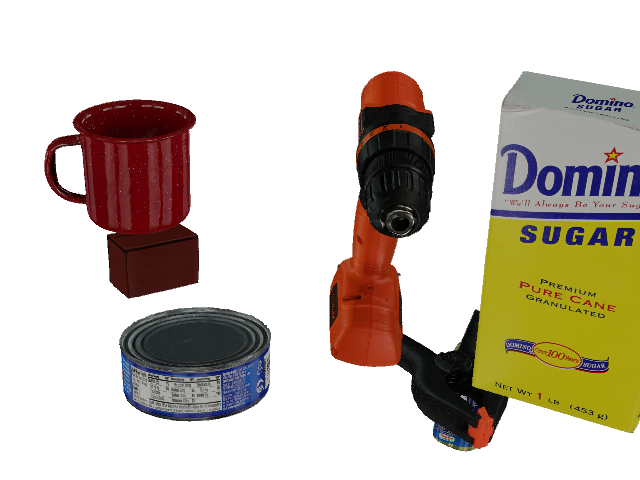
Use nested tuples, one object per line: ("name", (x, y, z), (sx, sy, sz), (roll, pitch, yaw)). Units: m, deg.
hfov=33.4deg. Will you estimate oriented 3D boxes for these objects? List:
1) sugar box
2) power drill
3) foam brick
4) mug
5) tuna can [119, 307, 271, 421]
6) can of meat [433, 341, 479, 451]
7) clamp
("sugar box", (0.132, 0.009, 0.544), (0.093, 0.176, 0.048), (14, 37, 21))
("power drill", (0.044, -0.004, 0.754), (0.057, 0.188, 0.184), (8, 33, -1))
("foam brick", (-0.165, 0.018, 1.056), (0.078, 0.051, 0.053), (-12, 23, -28))
("mug", (-0.155, -0.056, 0.830), (0.117, 0.081, 0.093), (-4, 27, -12))
("tuna can", (-0.071, 0.070, 0.610), (0.086, 0.034, 0.086), (0, 19, 0))
("can of meat", (0.164, 0.172, 1.184), (0.057, 0.084, 0.102), (16, 26, 19))
("clamp", (0.117, 0.108, 0.902), (0.120, 0.039, 0.172), (-12, 35, -18))
